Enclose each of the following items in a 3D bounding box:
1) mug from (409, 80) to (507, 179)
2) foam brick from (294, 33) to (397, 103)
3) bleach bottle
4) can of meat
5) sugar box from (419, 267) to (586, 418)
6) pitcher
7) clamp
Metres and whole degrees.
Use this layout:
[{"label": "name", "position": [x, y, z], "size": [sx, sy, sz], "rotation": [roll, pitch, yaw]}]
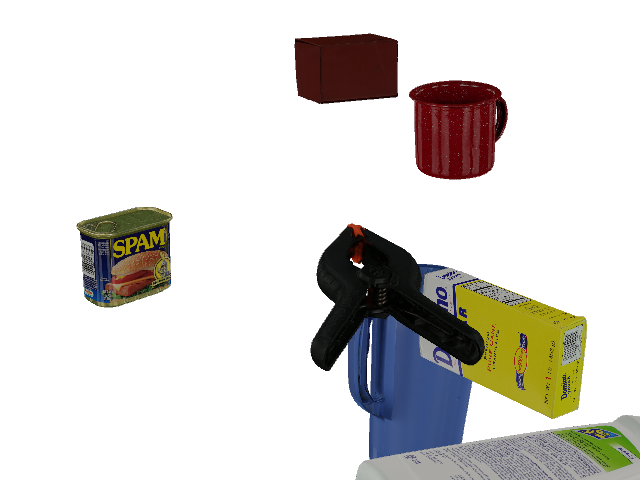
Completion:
[{"label": "mug", "position": [0.148, -0.116, 1.103], "size": [0.117, 0.081, 0.093], "rotation": [-20, 29, -33]}, {"label": "foam brick", "position": [0.023, -0.151, 0.935], "size": [0.078, 0.051, 0.053], "rotation": [-8, 20, -23]}, {"label": "bleach bottle", "position": [0.152, 0.152, 0.639], "size": [0.250, 0.068, 0.103], "rotation": [-7, 21, -21]}, {"label": "can of meat", "position": [-0.208, 0.017, 1.148], "size": [0.058, 0.084, 0.101], "rotation": [18, 25, 41]}, {"label": "sugar box", "position": [0.171, 0.095, 1.029], "size": [0.048, 0.093, 0.177], "rotation": [-12, 21, -40]}, {"label": "pitcher", "position": [0.110, 0.157, 1.249], "size": [0.149, 0.243, 0.145], "rotation": [6, 16, 8]}, {"label": "clamp", "position": [0.051, 0.041, 0.782], "size": [0.120, 0.039, 0.171], "rotation": [9, 31, -7]}]
